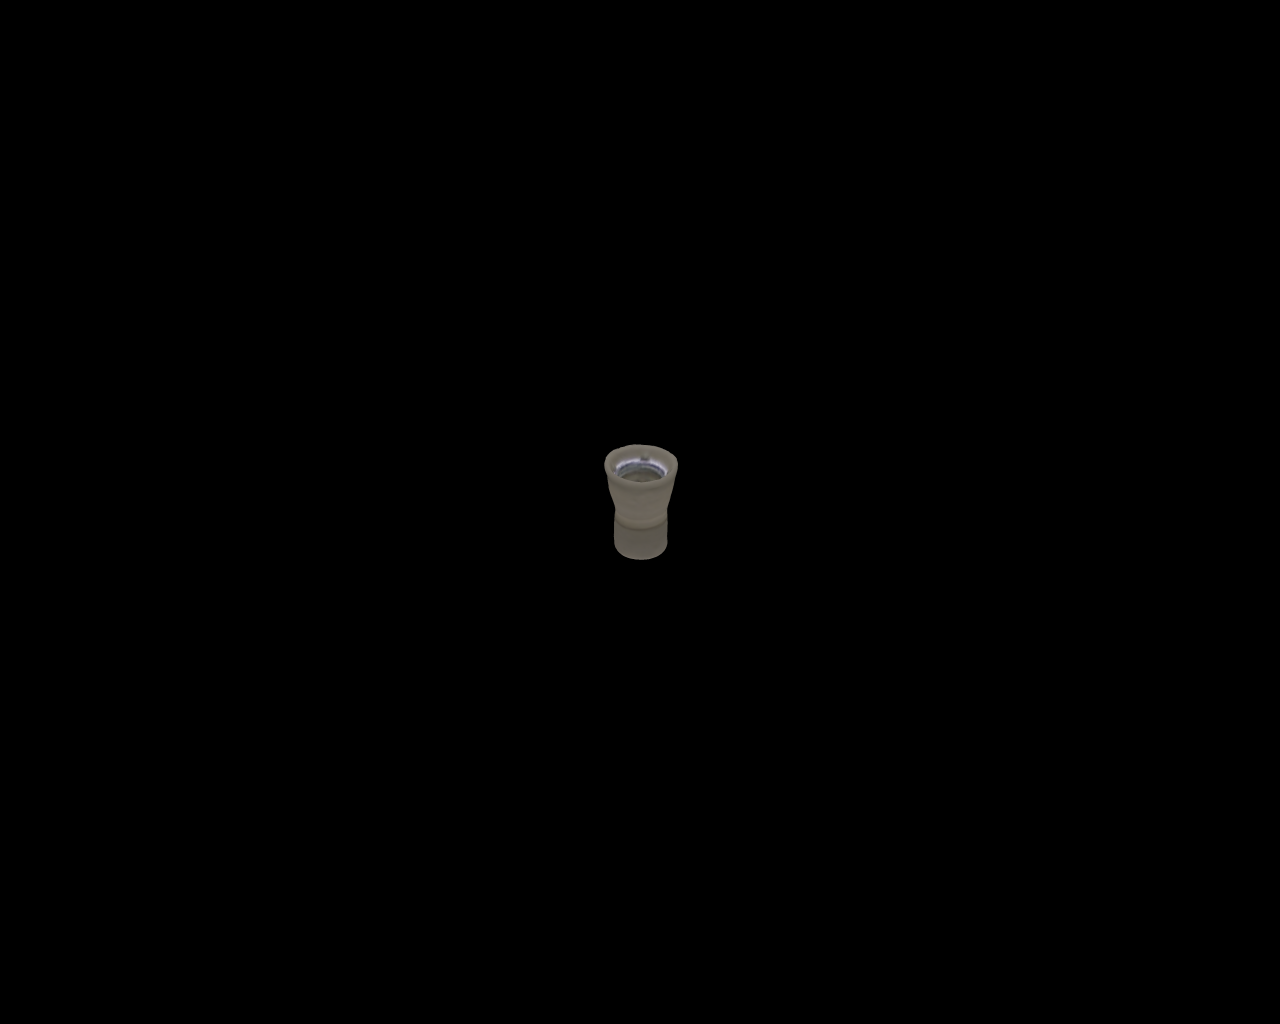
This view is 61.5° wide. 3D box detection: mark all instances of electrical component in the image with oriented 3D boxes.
[{"bbox_3d":[0.001,-0.003,0.650,0.044,0.065,0.044,0,33,0],"label":"electrical component"}]
